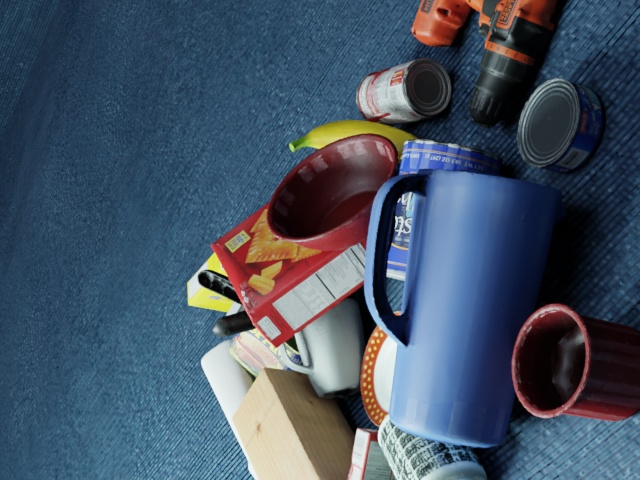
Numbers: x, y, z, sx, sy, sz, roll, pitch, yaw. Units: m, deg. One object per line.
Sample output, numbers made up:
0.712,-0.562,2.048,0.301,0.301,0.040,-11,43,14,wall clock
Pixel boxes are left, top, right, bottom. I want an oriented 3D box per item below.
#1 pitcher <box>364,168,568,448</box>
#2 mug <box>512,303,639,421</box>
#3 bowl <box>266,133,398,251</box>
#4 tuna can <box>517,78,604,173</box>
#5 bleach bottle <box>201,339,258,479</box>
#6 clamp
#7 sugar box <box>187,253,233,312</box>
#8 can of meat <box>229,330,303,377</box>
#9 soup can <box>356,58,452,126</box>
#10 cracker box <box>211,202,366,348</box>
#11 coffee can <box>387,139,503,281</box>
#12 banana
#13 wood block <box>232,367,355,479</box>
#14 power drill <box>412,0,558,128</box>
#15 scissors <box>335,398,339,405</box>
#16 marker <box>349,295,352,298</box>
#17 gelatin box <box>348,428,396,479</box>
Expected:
0.124,0.057,0.967,0.149,0.144,0.243,10,89,24,pitcher
0.213,0.104,0.887,0.117,0.081,0.093,5,84,62,mug
0.024,-0.041,1.150,0.162,0.055,0.162,-25,34,18,bowl
0.226,-0.106,1.003,0.086,0.033,0.086,-34,50,53,tuna can
-0.075,0.245,1.369,0.068,0.102,0.251,-36,46,6,bleach bottle
-0.071,0.080,1.325,0.039,0.171,0.120,-62,38,30,clamp
-0.109,0.044,1.500,0.177,0.093,0.048,-43,44,48,sugar box
-0.060,0.134,1.374,0.102,0.057,0.084,41,126,14,can of meat
0.096,-0.169,1.234,0.102,0.068,0.068,-3,76,61,soup can
-0.008,0.002,1.244,0.214,0.072,0.164,-37,36,2,cracker box
0.122,-0.023,1.087,0.103,0.102,0.140,8,85,62,coffee can
0.065,-0.106,1.234,0.198,0.037,0.069,12,55,28,banana
-0.014,0.250,1.213,0.091,0.090,0.206,-59,38,23,wood block
0.171,-0.224,1.132,0.188,0.057,0.184,41,111,56,power drill
0.003,0.188,1.310,0.096,0.016,0.202,-37,48,46,scissors
0.011,0.052,1.352,0.121,0.020,0.020,48,121,57,marker
0.067,0.245,1.110,0.030,0.073,0.089,7,86,63,gelatin box
